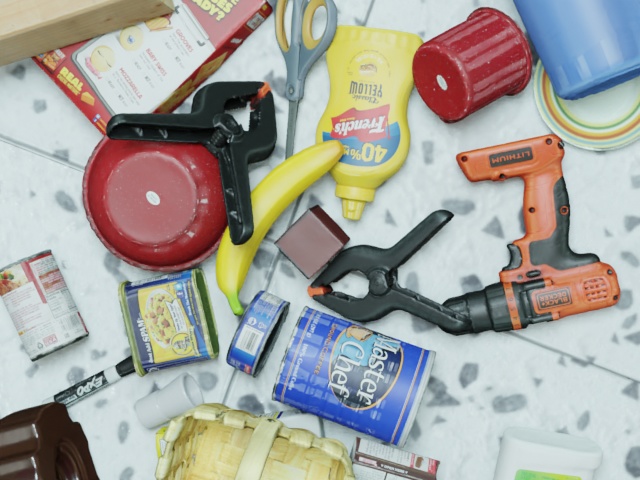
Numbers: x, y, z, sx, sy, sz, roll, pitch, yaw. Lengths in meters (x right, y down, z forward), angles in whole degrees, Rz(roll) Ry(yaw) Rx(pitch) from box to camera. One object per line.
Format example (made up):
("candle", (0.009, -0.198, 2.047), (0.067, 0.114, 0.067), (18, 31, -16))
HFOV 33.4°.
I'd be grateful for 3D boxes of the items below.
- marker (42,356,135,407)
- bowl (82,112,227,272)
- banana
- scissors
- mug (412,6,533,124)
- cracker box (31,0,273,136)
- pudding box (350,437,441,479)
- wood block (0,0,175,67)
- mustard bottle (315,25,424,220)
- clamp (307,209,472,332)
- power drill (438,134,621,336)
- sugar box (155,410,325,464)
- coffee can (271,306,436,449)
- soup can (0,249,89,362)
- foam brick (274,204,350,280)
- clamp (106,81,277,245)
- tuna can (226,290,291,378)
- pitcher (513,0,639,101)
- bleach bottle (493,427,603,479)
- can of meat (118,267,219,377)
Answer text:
("marker", (-0.244, 0.155, 1.149), (0.121, 0.020, 0.020), (-27, 90, 8))
("bowl", (-0.161, -0.043, 1.047), (0.162, 0.055, 0.162), (0, 99, 3))
("banana", (-0.050, -0.021, 1.046), (0.070, 0.037, 0.198), (28, 83, 25))
("scissors", (-0.013, -0.161, 1.079), (0.096, 0.016, 0.202), (-3, 92, 50))
("mug", (0.142, -0.160, 1.039), (0.081, 0.117, 0.093), (-31, 63, -27))
("cracker box", (-0.180, -0.222, 1.093), (0.214, 0.072, 0.164), (-43, 89, 7))
("pudding box", (0.064, 0.262, 1.085), (0.090, 0.039, 0.114), (16, 125, 1))
("wood block", (-0.257, -0.239, 1.018), (0.206, 0.090, 0.091), (-15, 87, 9))
("mustard bottle", (0.045, -0.116, 1.077), (0.096, 0.058, 0.192), (9, 95, 10))
("clamp", (0.072, 0.049, 1.072), (0.172, 0.039, 0.120), (-20, 79, 28))
("power drill", (0.192, -0.004, 1.068), (0.184, 0.057, 0.187), (-13, 94, 8))
("sugar box", (-0.080, 0.233, 1.121), (0.176, 0.048, 0.093), (-8, 93, 4))
("coffee can", (0.034, 0.137, 1.071), (0.140, 0.102, 0.103), (19, 96, 6))
("soup can", (-0.294, 0.069, 1.126), (0.068, 0.068, 0.102), (-25, 91, 8))
("foam brick", (-0.007, 0.001, 1.081), (0.051, 0.078, 0.053), (45, 99, 1))
("clamp", (-0.104, -0.104, 1.027), (0.164, 0.209, 0.036), (37, 130, -11))
("tuna can", (-0.063, 0.095, 1.090), (0.034, 0.086, 0.086), (25, 96, 6))
("pitcher", (0.241, -0.263, 1.001), (0.149, 0.144, 0.243), (-22, 86, 22))
("bleach bottle", (0.214, 0.322, 1.082), (0.102, 0.068, 0.251), (9, 97, 6))
("can of meat", (-0.156, 0.084, 1.116), (0.084, 0.057, 0.102), (-12, 93, 6))
